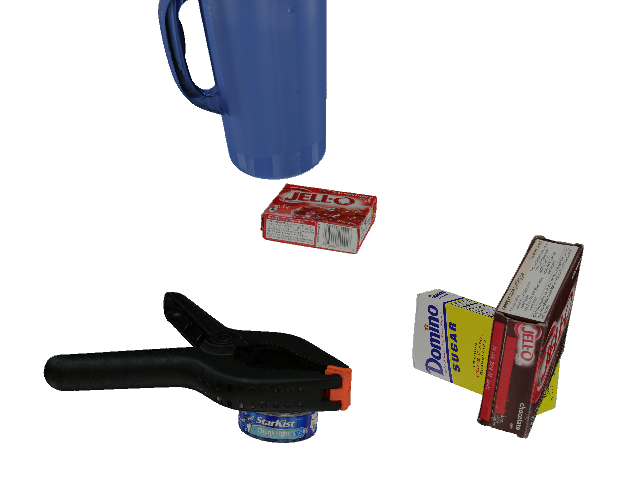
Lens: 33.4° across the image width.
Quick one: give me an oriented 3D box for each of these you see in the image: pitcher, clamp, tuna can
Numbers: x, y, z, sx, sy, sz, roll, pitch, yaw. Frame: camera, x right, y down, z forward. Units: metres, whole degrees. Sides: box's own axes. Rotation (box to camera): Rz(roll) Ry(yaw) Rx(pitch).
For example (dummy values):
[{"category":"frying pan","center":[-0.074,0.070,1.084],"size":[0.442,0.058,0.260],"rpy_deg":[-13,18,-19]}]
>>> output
[{"category":"pitcher","center":[-0.064,-0.184,1.098],"size":[0.149,0.243,0.144],"rpy_deg":[11,42,18]},{"category":"clamp","center":[-0.072,0.084,0.787],"size":[0.210,0.036,0.164],"rpy_deg":[7,20,17]},{"category":"tuna can","center":[-0.045,0.184,1.137],"size":[0.086,0.034,0.086],"rpy_deg":[5,12,-1]}]

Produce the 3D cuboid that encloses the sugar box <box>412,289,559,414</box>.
[{"category":"sugar box","center":[0.180,0.120,1.180],"size":[0.177,0.093,0.048],"rpy_deg":[15,19,43]}]

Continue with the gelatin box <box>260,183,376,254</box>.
[{"category":"gelatin box","center":[-0.001,-0.021,0.954],"size":[0.089,0.030,0.073],"rpy_deg":[9,26,13]}]

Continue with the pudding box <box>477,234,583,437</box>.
[{"category":"pudding box","center":[0.140,0.061,0.708],"size":[0.039,0.090,0.113],"rpy_deg":[14,32,17]}]
